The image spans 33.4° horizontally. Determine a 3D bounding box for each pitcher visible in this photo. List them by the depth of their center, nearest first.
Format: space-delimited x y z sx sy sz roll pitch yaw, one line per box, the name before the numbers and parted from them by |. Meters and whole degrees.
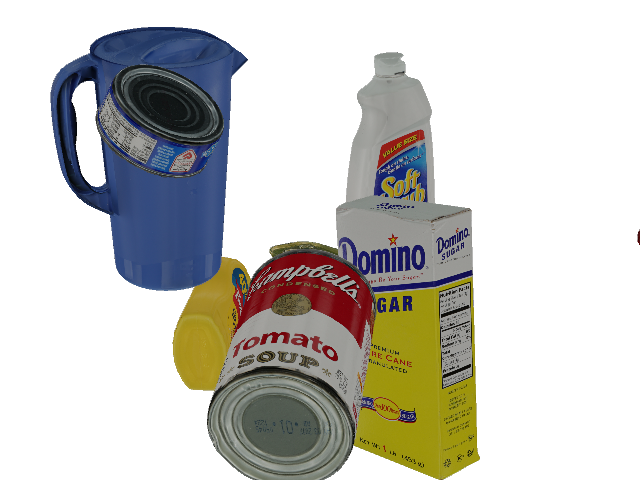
pitcher | -0.160 -0.076 1.033 0.149 0.243 0.144 10 27 15

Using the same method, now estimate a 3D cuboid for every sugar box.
sugar box | 0.058 0.062 0.718 0.048 0.176 0.094 -18 18 -39

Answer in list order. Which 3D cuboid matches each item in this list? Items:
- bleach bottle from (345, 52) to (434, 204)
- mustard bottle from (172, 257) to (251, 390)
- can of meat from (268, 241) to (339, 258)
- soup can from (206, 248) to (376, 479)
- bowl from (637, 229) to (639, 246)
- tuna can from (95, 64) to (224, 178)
bleach bottle | 0.067 -0.066 1.103 0.102 0.251 0.068 -10 22 -16
mustard bottle | -0.112 0.073 1.166 0.058 0.096 0.191 1 28 7
can of meat | 0.001 0.054 0.931 0.057 0.084 0.102 -11 21 -43
soup can | -0.012 0.059 0.508 0.068 0.068 0.102 0 30 9
bowl | 0.421 0.026 1.146 0.162 0.055 0.162 -1 25 0
tuna can | -0.112 -0.085 0.750 0.085 0.086 0.034 0 -43 -40
